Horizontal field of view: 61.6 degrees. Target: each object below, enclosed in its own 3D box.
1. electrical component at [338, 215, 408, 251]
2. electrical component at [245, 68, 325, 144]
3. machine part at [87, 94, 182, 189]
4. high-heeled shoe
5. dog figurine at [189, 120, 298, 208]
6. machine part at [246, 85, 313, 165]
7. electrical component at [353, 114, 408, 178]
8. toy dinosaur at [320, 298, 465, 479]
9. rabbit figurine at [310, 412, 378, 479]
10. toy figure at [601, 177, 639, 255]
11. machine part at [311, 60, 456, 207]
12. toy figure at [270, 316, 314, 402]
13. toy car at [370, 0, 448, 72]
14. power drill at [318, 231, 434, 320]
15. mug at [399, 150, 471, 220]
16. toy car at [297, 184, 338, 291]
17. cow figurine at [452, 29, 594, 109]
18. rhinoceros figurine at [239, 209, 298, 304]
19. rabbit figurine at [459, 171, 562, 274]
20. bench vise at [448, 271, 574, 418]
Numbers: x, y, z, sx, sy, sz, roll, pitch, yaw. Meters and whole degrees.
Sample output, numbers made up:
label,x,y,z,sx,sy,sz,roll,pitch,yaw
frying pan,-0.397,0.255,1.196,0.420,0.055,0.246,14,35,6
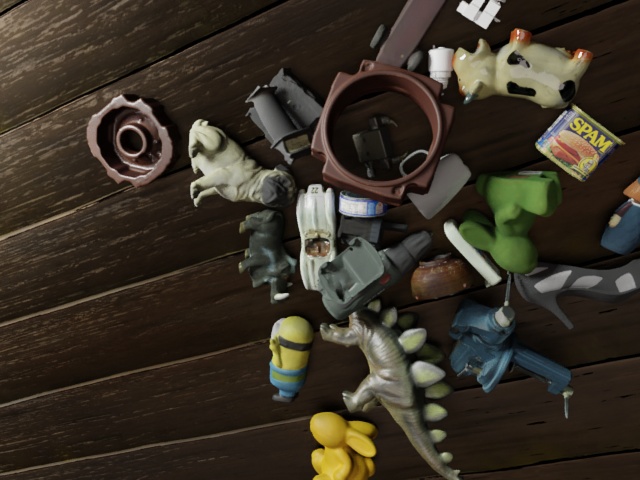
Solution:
label,x,y,z,sx,sy,sz,roll,pitch,yaw
electrical component,0.096,-0.011,0.972,0.119,0.074,0.047,10,79,9
electrical component,-0.047,-0.218,0.950,0.134,0.058,0.115,42,115,-2
machine part,-0.356,-0.191,1.039,0.180,0.056,0.179,4,110,12
high-heeled shoe,0.466,0.046,0.920,0.249,0.086,0.145,-33,67,5
dog figurine,-0.141,-0.141,0.994,0.191,0.121,0.172,-4,94,-9
machine part,-0.064,-0.194,0.897,0.139,0.084,0.039,55,146,2
electrical component,0.104,-0.166,0.938,0.078,0.045,0.102,-11,105,47
toy dinosaur,0.141,0.259,1.010,0.199,0.105,0.471,-26,83,17
rabbit figurine,0.042,0.435,1.120,0.162,0.122,0.173,-17,103,14
toy figure,0.510,-0.051,0.864,0.058,0.064,0.154,39,115,42
machine part,0.099,-0.168,0.857,0.202,0.087,0.201,20,88,6
toy figure,-0.058,0.242,1.101,0.089,0.082,0.180,0,102,-5
toy car,0.159,-0.360,0.849,0.089,0.053,0.202,30,110,-8
power drill,0.088,0.047,0.915,0.232,0.207,0.086,-39,78,10
mug,0.196,-0.108,0.920,0.107,0.081,0.109,-36,84,13
toy car,-0.002,-0.003,1.004,0.074,0.056,0.201,-1,101,15
cow figurine,0.302,-0.257,0.835,0.195,0.085,0.127,19,106,6
rhinoceros figurine,-0.098,0.032,1.047,0.112,0.073,0.190,-3,106,4
rabbit figurine,0.314,-0.023,0.889,0.159,0.121,0.170,3,107,21
bench vise,0.338,0.199,0.942,0.241,0.129,0.223,27,133,10
